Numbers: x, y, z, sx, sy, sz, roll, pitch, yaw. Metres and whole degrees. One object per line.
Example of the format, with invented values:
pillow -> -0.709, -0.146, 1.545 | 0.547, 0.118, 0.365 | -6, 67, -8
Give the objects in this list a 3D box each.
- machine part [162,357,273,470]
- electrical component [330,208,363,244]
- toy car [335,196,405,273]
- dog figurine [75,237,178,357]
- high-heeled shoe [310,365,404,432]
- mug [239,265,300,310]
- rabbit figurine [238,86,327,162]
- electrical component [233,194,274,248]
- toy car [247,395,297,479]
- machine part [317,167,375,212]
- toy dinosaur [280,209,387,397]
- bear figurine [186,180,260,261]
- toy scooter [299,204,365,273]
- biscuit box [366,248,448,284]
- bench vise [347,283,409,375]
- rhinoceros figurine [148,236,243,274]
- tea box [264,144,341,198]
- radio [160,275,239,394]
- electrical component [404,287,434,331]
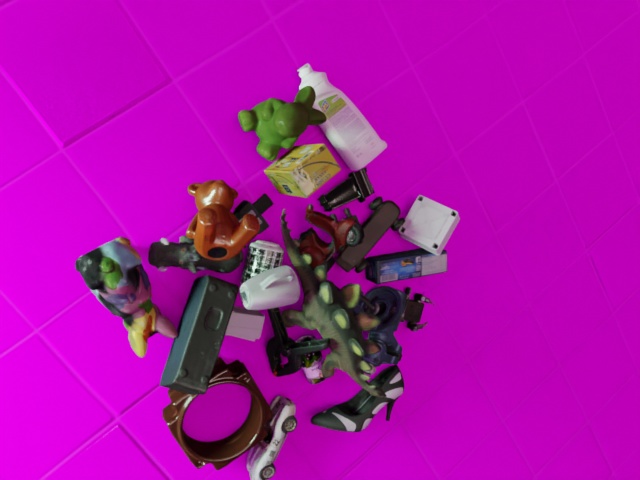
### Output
machine part -> -0.220, 0.376, 1.166 | 0.201, 0.087, 0.201 | -31, 110, -16
electrical component -> 0.061, -0.027, 1.228 | 0.063, 0.021, 0.094 | -23, 68, 1
toy car -> 0.113, -0.011, 1.267 | 0.089, 0.053, 0.202 | 42, 82, -7
dog figurine -> -0.359, 0.112, 1.022 | 0.108, 0.191, 0.219 | -33, 94, -22
high-heeled shoe -> 0.097, 0.379, 1.308 | 0.249, 0.086, 0.145 | 4, 92, -27
mug -> -0.100, 0.097, 1.069 | 0.107, 0.109, 0.081 | -15, 73, -31
rabbit figurine -> -0.064, -0.236, 1.092 | 0.159, 0.170, 0.121 | -30, 109, -16
electrical component -> -0.146, -0.048, 1.154 | 0.119, 0.048, 0.074 | -39, 112, -11
toy car -> -0.113, 0.457, 1.230 | 0.056, 0.074, 0.201 | 27, 87, -28
machine part -> 0.061, -0.109, 1.239 | 0.139, 0.039, 0.084 | -27, 113, -19
toy dinosaur -> 0.018, 0.152, 1.149 | 0.105, 0.198, 0.471 | -41, 99, -41
bear figurine -> -0.194, -0.061, 1.047 | 0.120, 0.132, 0.196 | 10, 50, -23
toy scooter -> -0.002, -0.004, 1.184 | 0.135, 0.075, 0.184 | 41, 120, -7
biscuit box -> 0.212, 0.061, 1.315 | 0.203, 0.063, 0.059 | -7, 101, -22
bench vise -> 0.118, 0.188, 1.252 | 0.223, 0.129, 0.240 | -56, 131, -15
rhinoceros figurine -> -0.252, 0.036, 1.087 | 0.190, 0.112, 0.073 | 7, 98, -32
tea box -> -0.040, -0.145, 1.117 | 0.098, 0.170, 0.068 | -40, 110, -12
radio -> -0.239, 0.186, 1.070 | 0.073, 0.131, 0.229 | 22, 69, -22
electrical component -> 0.238, 0.177, 1.353 | 0.078, 0.045, 0.102 | 20, 90, -26
